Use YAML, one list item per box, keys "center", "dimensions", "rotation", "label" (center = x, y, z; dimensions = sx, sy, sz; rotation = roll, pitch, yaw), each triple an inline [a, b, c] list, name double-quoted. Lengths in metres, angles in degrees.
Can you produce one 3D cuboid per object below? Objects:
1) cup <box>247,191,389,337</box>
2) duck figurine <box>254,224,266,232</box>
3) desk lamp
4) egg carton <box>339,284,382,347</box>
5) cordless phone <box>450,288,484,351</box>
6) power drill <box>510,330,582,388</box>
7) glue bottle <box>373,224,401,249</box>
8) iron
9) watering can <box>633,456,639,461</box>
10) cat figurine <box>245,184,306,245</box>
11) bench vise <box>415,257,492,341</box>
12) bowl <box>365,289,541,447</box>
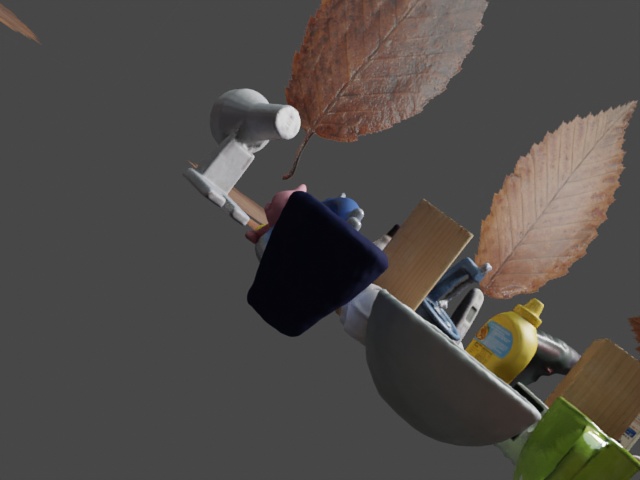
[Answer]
- center: [-0.004, 0.028, 0.444]
  dimensions: [0.091, 0.095, 0.118]
  rotation: [39, 1, 34]
  label: "cup"
- center: [-0.056, -0.016, 1.023]
  dimensions: [0.105, 0.086, 0.077]
  rotation: [38, 1, -40]
  label: "duck figurine"
- center: [-0.136, -0.161, 1.014]
  dimensions: [0.118, 0.213, 0.202]
  rotation: [38, 1, -39]
  label: "desk lamp"
- center: [0.095, 0.118, 0.728]
  dimensions: [0.150, 0.069, 0.107]
  rotation: [38, 1, -9]
  label: "egg carton"
- center: [0.295, 0.196, 1.194]
  dimensions: [0.093, 0.185, 0.148]
  rotation: [39, 1, 37]
  label: "cordless phone"
- center: [0.413, 0.275, 1.141]
  dimensions: [0.230, 0.208, 0.075]
  rotation: [38, 1, -20]
  label: "power drill"
- center: [0.087, 0.041, 1.019]
  dimensions: [0.078, 0.173, 0.037]
  rotation: [38, 1, 10]
  label: "glue bottle"
- center: [0.007, 0.003, 0.712]
  dimensions: [0.119, 0.141, 0.258]
  rotation: [38, 1, -11]
  label: "iron"
- center: [0.463, 0.331, 0.716]
  dimensions: [0.172, 0.194, 0.101]
  rotation: [39, 1, 33]
  label: "watering can"
- center: [-0.047, -0.027, 0.873]
  dimensions: [0.067, 0.117, 0.128]
  rotation: [39, 1, 25]
  label: "cat figurine"
- center: [0.201, 0.101, 1.064]
  dimensions: [0.206, 0.219, 0.122]
  rotation: [39, 1, 31]
  label: "bench vise"
- center: [0.096, 0.120, 0.486]
  dimensions: [0.167, 0.074, 0.167]
  rotation: [38, 1, 0]
  label: "bowl"
